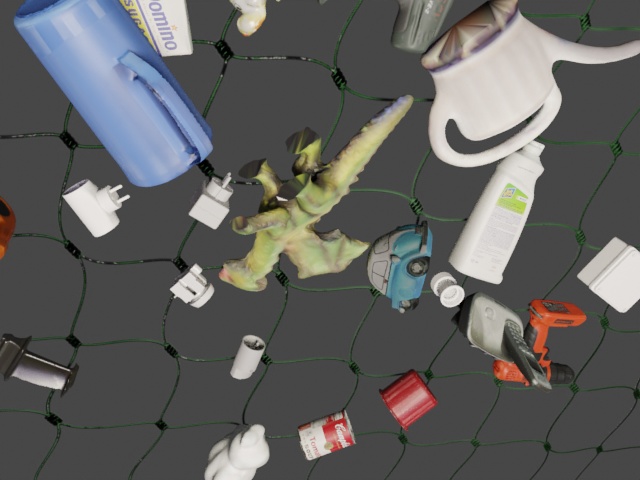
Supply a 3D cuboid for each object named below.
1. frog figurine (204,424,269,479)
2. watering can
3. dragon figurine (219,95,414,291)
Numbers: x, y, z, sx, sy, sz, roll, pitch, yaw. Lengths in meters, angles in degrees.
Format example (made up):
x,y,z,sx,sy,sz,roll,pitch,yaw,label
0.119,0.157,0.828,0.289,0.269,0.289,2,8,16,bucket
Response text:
x,y,z,sx,sy,sz,roll,pitch,yaw,label
-0.157,0.408,0.960,0.123,0.140,0.155,16,135,12,frog figurine
0.298,-0.259,0.768,0.346,0.106,0.221,-36,116,6,watering can
0.003,-0.042,0.830,0.409,0.125,0.238,-28,135,4,dragon figurine
